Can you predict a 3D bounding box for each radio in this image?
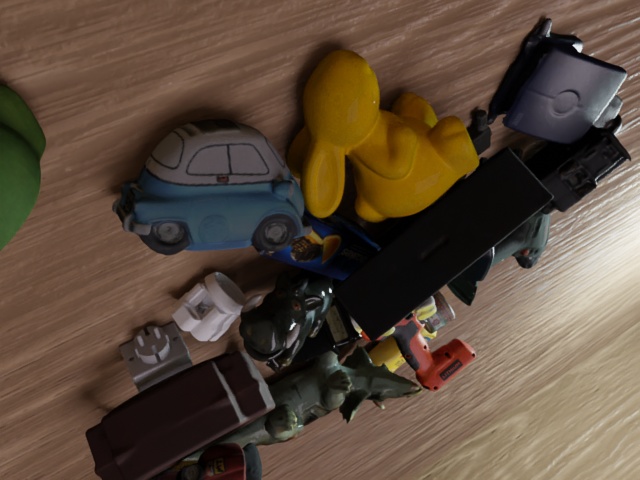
[{"bbox_3d":[0.130,0.007,0.586,0.229,0.073,0.131,-39,170,11],"label":"radio"}]

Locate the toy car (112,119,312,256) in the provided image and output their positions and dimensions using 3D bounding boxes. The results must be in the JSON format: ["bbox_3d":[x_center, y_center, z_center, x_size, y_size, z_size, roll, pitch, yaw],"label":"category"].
[{"bbox_3d":[-0.087,-0.050,0.452,0.161,0.109,0.102,-2,112,-28],"label":"toy car"}]

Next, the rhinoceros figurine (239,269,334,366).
[{"bbox_3d":[-0.034,0.086,0.626,0.112,0.073,0.190,-53,171,23],"label":"rhinoceros figurine"}]

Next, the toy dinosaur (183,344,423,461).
[{"bbox_3d":[-0.040,0.267,0.873,0.405,0.131,0.192,-20,144,-14],"label":"toy dinosaur"}]

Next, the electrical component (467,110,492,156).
[{"bbox_3d":[0.193,-0.122,0.692,0.063,0.021,0.094,-36,148,-4],"label":"electrical component"}]

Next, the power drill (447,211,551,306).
[{"bbox_3d":[0.323,0.029,0.956,0.207,0.086,0.231,-27,145,-10],"label":"power drill"}]

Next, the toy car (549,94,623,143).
[{"bbox_3d":[0.367,-0.138,0.814,0.089,0.053,0.202,22,116,-31],"label":"toy car"}]

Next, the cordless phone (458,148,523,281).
[{"bbox_3d":[0.245,-0.040,0.802,0.184,0.089,0.146,-59,162,-14],"label":"cordless phone"}]

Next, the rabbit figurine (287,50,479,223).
[{"bbox_3d":[0.040,-0.101,0.515,0.162,0.122,0.173,-36,135,14],"label":"rabbit figurine"}]

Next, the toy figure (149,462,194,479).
[{"bbox_3d":[-0.227,0.408,0.892,0.180,0.082,0.089,-28,166,-28],"label":"toy figure"}]

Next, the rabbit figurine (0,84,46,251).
[{"bbox_3d":[-0.244,-0.050,0.263,0.121,0.159,0.170,-29,133,4],"label":"rabbit figurine"}]

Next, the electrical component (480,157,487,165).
[{"bbox_3d":[0.188,-0.049,0.693,0.048,0.119,0.075,5,169,4],"label":"electrical component"}]

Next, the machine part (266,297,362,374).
[{"bbox_3d":[-0.017,0.140,0.773,0.139,0.084,0.039,-28,164,2],"label":"machine part"}]

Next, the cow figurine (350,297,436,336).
[{"bbox_3d":[0.082,0.092,0.804,0.167,0.098,0.068,-23,154,11],"label":"cow figurine"}]

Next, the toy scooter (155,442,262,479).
[{"bbox_3d":[-0.162,0.330,0.729,0.135,0.075,0.183,4,142,-24],"label":"toy scooter"}]

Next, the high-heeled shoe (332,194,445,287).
[{"bbox_3d":[0.088,-0.019,0.709,0.145,0.086,0.248,4,114,3],"label":"high-heeled shoe"}]

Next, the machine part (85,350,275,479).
[{"bbox_3d":[-0.162,0.216,0.660,0.201,0.087,0.201,-29,166,-9],"label":"machine part"}]

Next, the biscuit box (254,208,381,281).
[{"bbox_3d":[-0.001,-0.002,0.617,0.063,0.059,0.202,-48,147,14],"label":"biscuit box"}]

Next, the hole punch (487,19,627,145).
[{"bbox_3d":[0.286,-0.181,0.652,0.116,0.092,0.142,-9,141,-32],"label":"hole punch"}]

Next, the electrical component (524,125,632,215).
[{"bbox_3d":[0.332,-0.095,0.728,0.134,0.058,0.115,-41,-173,19],"label":"electrical component"}]
